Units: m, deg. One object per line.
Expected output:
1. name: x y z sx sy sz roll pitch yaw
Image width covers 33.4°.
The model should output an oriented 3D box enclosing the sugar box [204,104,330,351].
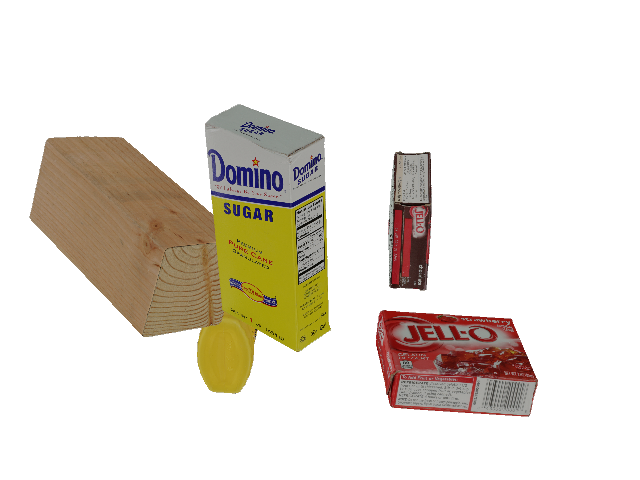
1. sugar box: -0.040 -0.008 0.828 0.093 0.176 0.048 24 42 37

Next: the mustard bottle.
1. mustard bottle: -0.092 0.076 1.171 0.058 0.096 0.191 2 28 4

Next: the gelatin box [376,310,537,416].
1. gelatin box: 0.082 0.074 0.661 0.089 0.030 0.073 5 25 -6

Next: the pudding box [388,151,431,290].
1. pudding box: 0.084 -0.020 0.993 0.039 0.090 0.113 2 30 2

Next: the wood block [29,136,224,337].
1. wood block: -0.173 -0.010 0.981 0.090 0.091 0.206 -6 34 -44
